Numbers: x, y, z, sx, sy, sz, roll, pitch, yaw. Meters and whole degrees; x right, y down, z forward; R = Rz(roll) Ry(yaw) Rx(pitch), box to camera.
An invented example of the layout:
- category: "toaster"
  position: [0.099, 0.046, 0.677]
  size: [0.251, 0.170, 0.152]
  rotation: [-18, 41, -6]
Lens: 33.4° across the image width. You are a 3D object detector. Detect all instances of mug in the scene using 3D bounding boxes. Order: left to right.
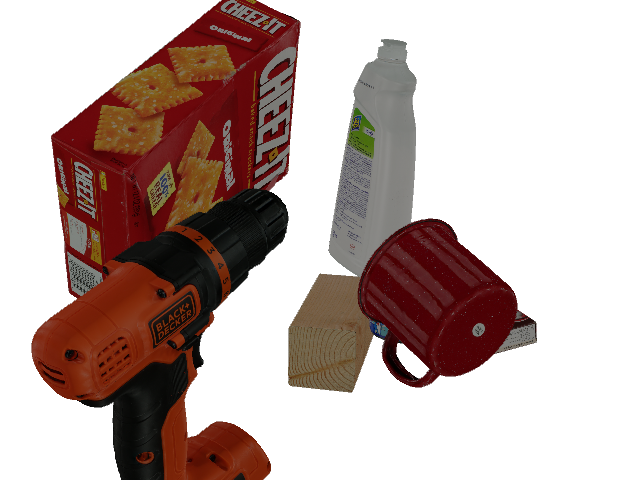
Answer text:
- category: "mug"
  position: [0.082, 0.054, 0.776]
  size: [0.093, 0.117, 0.082]
  rotation: [8, 26, -43]

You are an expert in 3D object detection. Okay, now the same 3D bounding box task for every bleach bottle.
- category: "bleach bottle"
  position: [0.067, -0.089, 1.157]
  size: [0.067, 0.251, 0.103]
  rotation: [-6, 24, -31]

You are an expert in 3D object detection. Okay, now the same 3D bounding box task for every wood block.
- category: "wood block"
  position: [0.021, 0.124, 1.490]
  size: [0.091, 0.090, 0.206]
  rotation: [5, 19, 10]

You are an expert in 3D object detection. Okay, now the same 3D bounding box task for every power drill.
- category: "power drill"
  position: [-0.077, 0.079, 0.630]
  size: [0.057, 0.188, 0.184]
  rotation: [18, 40, 35]

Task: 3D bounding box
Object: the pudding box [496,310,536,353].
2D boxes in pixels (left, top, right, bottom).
- category: "pudding box"
  position: [0.239, 0.128, 1.525]
  size: [0.113, 0.039, 0.090]
  rotation: [-15, 20, -16]

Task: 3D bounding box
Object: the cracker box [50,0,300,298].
- category: "cracker box"
  position: [-0.100, -0.061, 0.800]
  size: [0.072, 0.164, 0.213]
  rotation: [28, 50, 18]

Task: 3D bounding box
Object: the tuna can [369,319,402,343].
- category: "tuna can"
  position: [0.088, 0.070, 1.016]
  size: [0.086, 0.034, 0.086]
  rotation: [-2, 14, 0]
